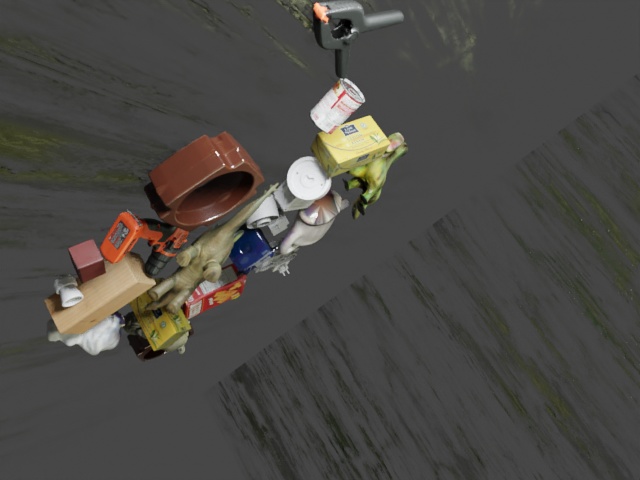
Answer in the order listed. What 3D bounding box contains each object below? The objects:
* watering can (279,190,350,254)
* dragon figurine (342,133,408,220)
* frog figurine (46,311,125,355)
[{"bbox_3d":[0.005,-0.081,1.603,0.353,0.104,0.220,-40,171,-33],"label":"watering can"},{"bbox_3d":[0.190,-0.205,1.596,0.244,0.123,0.404,-39,168,-10],"label":"dragon figurine"},{"bbox_3d":[-0.576,0.227,1.261,0.161,0.139,0.120,-22,145,-39],"label":"frog figurine"}]
